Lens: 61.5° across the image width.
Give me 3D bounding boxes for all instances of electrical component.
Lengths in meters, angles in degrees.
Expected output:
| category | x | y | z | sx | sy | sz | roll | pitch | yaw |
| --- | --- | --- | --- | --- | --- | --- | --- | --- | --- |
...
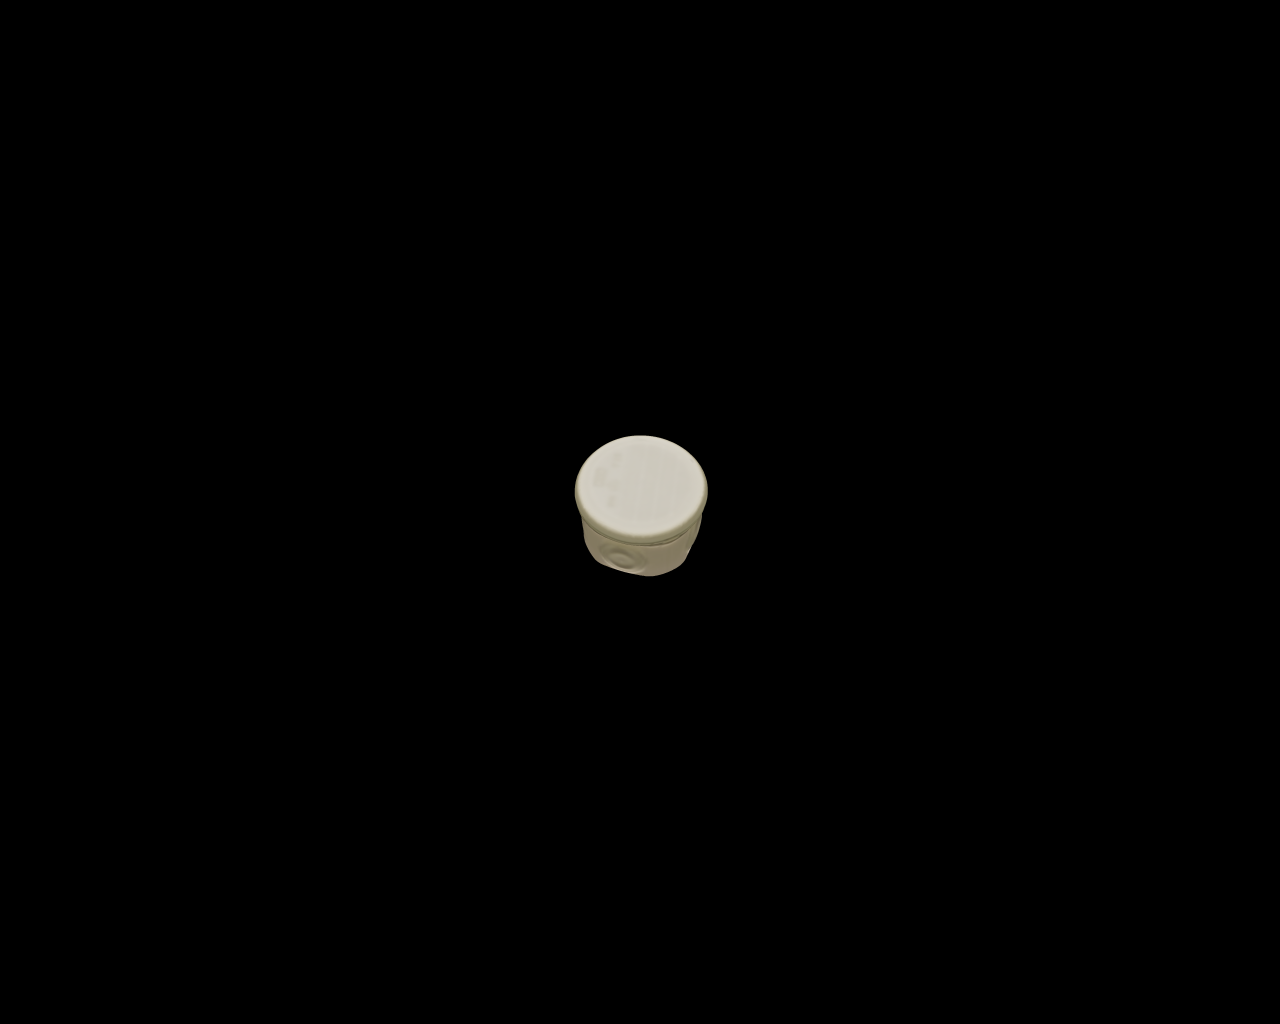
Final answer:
| category | x | y | z | sx | sy | sz | roll | pitch | yaw |
| --- | --- | --- | --- | --- | --- | --- | --- | --- | --- |
| electrical component | 0.001 | -0.003 | 0.650 | 0.080 | 0.080 | 0.050 | 0 | -37 | 0 |
